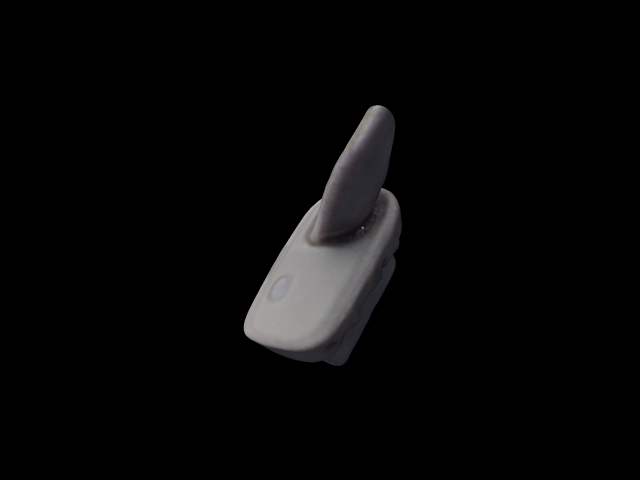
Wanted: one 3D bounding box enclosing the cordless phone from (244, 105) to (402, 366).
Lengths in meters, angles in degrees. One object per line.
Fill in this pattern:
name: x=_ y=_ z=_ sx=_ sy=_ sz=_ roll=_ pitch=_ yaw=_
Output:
cordless phone: x=0.004 y=0.001 z=0.400 sx=0.094 sy=0.185 sz=0.148 roll=22 pitch=65 yaw=11
